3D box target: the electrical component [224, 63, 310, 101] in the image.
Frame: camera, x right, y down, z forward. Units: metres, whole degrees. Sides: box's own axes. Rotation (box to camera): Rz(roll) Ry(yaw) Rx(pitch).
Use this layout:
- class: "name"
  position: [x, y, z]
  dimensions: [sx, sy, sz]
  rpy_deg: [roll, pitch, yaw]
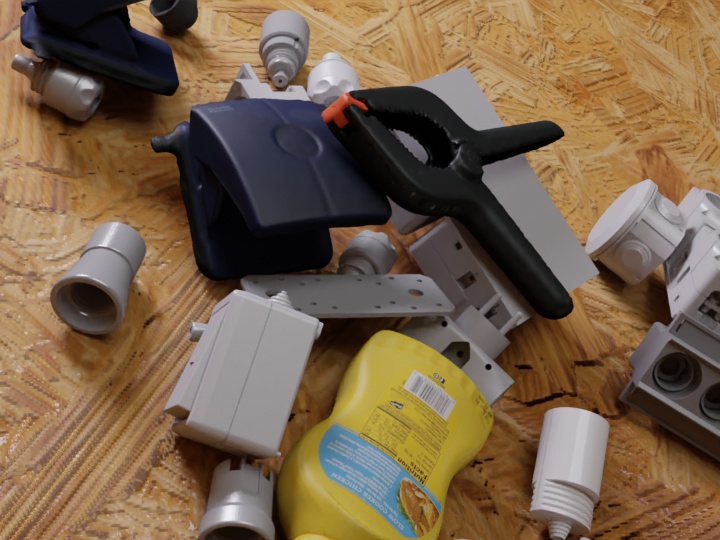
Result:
- class: "electrical component"
  position: [-0.066, -0.112, 0.806]
  dimensions: [0.064, 0.042, 0.081]
  rpy_deg: [-7, 56, -41]

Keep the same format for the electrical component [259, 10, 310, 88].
- class: "electrical component"
  position: [-0.062, -0.176, 0.870]
  dimensions: [0.040, 0.040, 0.078]
  rpy_deg: [18, 44, -17]

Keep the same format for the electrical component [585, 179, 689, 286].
- class: "electrical component"
  position: [0.228, -0.031, 0.889]
  dimensions: [0.051, 0.080, 0.080]
  rpy_deg: [39, 41, -2]

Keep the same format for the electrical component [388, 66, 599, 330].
- class: "electrical component"
  position: [0.078, -0.046, 0.793]
  dimensions: [0.105, 0.060, 0.186]
  rpy_deg: [-26, 82, -41]

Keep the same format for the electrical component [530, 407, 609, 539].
- class: "electrical component"
  position: [0.134, 0.135, 0.696]
  dimensions: [0.043, 0.043, 0.081]
  rpy_deg: [23, 61, -12]

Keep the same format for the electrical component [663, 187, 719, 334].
- class: "electrical component"
  position: [0.313, 0.004, 0.886]
  dimensions: [0.105, 0.060, 0.186]
  rpy_deg: [31, 26, -3]

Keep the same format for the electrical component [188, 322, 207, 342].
- class: "electrical component"
  position: [-0.074, 0.043, 0.661]
  dimensions: [0.061, 0.035, 0.035]
  rpy_deg: [12, 46, -19]

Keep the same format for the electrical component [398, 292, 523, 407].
- class: "electrical component"
  position: [0.074, 0.050, 0.720]
  dimensions: [0.077, 0.079, 0.043]
  rpy_deg: [44, 1, 11]

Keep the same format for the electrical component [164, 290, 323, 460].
- class: "electrical component"
  position: [-0.066, 0.053, 0.608]
  dimensions: [0.061, 0.062, 0.096]
  rpy_deg: [22, 73, -14]

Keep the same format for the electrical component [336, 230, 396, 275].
- class: "electrical component"
  position: [0.000, 0.000, 0.748]
  dimensions: [0.035, 0.035, 0.061]
  rpy_deg: [35, 44, 1]

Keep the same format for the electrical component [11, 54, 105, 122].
- class: "electrical component"
  position: [-0.209, -0.129, 0.738]
  dimensions: [0.061, 0.035, 0.035]
  rpy_deg: [27, 42, -5]

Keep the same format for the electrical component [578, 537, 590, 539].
- class: "electrical component"
  position: [0.119, 0.187, 0.643]
  dimensions: [0.040, 0.040, 0.078]
  rpy_deg: [44, 42, 11]

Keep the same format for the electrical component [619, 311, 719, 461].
- class: "electrical component"
  position: [0.265, 0.091, 0.802]
  dimensions: [0.121, 0.078, 0.063]
  rpy_deg: [31, 12, -3]

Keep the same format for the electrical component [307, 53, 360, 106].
- class: "electrical component"
  position: [-0.022, -0.151, 0.870]
  dimensions: [0.043, 0.043, 0.062]
  rpy_deg: [16, 43, -19]

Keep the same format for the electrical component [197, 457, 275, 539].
- class: "electrical component"
  position: [-0.065, 0.130, 0.581]
  dimensions: [0.040, 0.040, 0.046]
  rpy_deg: [20, 37, -15]

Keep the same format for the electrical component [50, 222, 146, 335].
- class: "electrical component"
  position: [-0.153, 0.002, 0.646]
  dimensions: [0.044, 0.044, 0.065]
  rpy_deg: [25, 37, -10]
